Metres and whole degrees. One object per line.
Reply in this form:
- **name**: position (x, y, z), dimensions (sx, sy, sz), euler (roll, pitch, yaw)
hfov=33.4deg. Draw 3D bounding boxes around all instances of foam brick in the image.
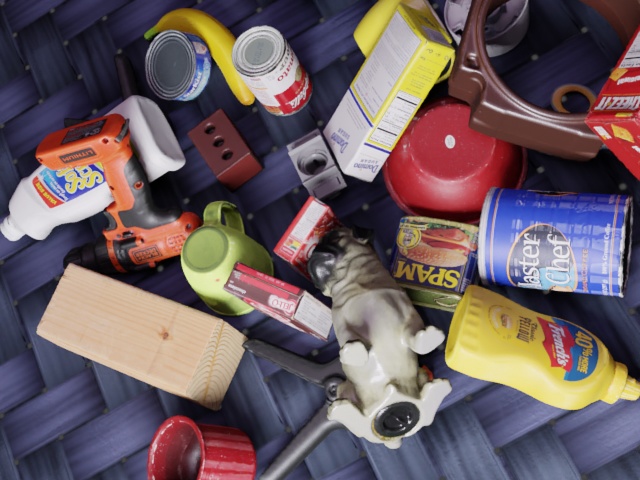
- **foam brick**: position (-0.111, -0.107, 1.267), dimensions (0.053, 0.051, 0.078), euler (-37, 63, 2)

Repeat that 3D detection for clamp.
- **clamp**: position (-0.245, -0.140, 1.334), dimensions (0.120, 0.039, 0.171), euler (-45, 65, 13)
- **clamp**: position (0.013, 0.155, 1.135), dimensions (0.210, 0.036, 0.164), euler (-21, 66, 11)

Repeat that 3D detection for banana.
- **banana**: position (-0.139, -0.242, 1.338), dimensions (0.198, 0.037, 0.070), euler (36, 113, 29)

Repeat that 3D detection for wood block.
- **wood block**: position (-0.199, 0.108, 1.197), dimensions (0.206, 0.090, 0.091), euler (18, 76, 24)

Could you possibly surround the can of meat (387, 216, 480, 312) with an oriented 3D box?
- **can of meat**: position (0.123, 0.025, 1.135), dimensions (0.102, 0.057, 0.084), euler (10, 71, 21)

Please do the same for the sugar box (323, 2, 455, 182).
- **sugar box**: position (0.072, -0.161, 1.172), dimensions (0.176, 0.048, 0.093), euler (-60, 31, 27)

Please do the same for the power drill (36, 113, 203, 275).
- **power drill**: position (-0.246, -0.043, 1.225), dimensions (0.185, 0.187, 0.057), euler (-16, 33, 15)

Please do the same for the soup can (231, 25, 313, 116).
- **soup can**: position (-0.056, -0.198, 1.254), dimensions (0.069, 0.102, 0.068), euler (-7, 68, 16)

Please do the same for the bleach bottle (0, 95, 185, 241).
- **bleach bottle**: position (-0.287, -0.068, 1.293), dimensions (0.251, 0.068, 0.102), euler (-33, 74, 20)

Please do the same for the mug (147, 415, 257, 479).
- **mug**: position (-0.129, 0.237, 1.121), dimensions (0.117, 0.081, 0.093), euler (-25, 61, 38)

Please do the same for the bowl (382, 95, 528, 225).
- **bowl**: position (0.145, -0.096, 1.160), dimensions (0.162, 0.055, 0.162), euler (-3, 71, 9)

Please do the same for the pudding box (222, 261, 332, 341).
- **pudding box**: position (-0.040, 0.066, 1.144), dimensions (0.090, 0.113, 0.039), euler (23, 84, 25)

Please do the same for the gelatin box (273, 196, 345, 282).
- **gelatin box**: position (-0.008, 0.001, 1.170), dimensions (0.030, 0.089, 0.073), euler (32, 83, 24)

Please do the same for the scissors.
- **scissors**: position (0.325, -0.121, 1.142), dimensions (0.202, 0.016, 0.096), euler (5, 72, 20)

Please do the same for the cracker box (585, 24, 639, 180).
- **cracker box**: position (0.375, -0.151, 1.042), dimensions (0.213, 0.164, 0.072), euler (-58, 27, -14)

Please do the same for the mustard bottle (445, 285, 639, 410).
- **mustard bottle**: position (0.222, 0.115, 1.044), dimensions (0.191, 0.058, 0.096), euler (21, 40, 0)

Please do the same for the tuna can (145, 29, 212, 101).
- **tuna can**: position (-0.175, -0.215, 1.321), dimensions (0.086, 0.033, 0.086), euler (2, 93, 37)

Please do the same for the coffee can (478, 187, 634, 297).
- **coffee can**: position (0.239, 0.001, 1.078), dimensions (0.140, 0.102, 0.103), euler (5, 72, 20)
